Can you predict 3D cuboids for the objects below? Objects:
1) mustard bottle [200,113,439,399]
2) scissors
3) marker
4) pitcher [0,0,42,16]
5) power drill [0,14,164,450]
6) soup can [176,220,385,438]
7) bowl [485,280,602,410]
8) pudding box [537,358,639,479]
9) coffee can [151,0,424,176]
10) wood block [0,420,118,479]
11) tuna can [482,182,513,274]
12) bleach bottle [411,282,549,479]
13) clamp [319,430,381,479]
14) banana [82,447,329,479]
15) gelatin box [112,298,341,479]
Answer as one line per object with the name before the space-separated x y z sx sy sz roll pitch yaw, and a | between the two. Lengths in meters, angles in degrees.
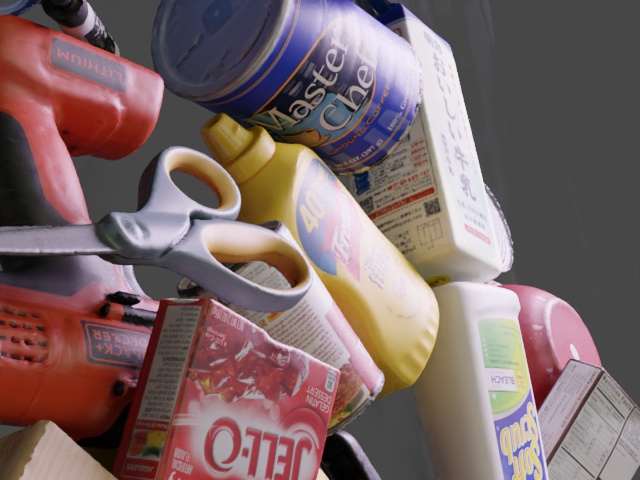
mustard bottle | -0.004 0.001 0.634 0.191 0.058 0.096 49 35 -24
scissors | -0.077 -0.013 0.411 0.201 0.016 0.096 17 34 -49
marker | -0.114 -0.102 0.515 0.121 0.020 0.020 144 -79 -86
pitcher | -0.181 -0.221 0.469 0.242 0.145 0.149 39 19 -31
power drill | -0.090 0.001 0.467 0.184 0.057 0.188 18 44 -46
soup can | -0.021 0.049 0.562 0.102 0.069 0.068 57 31 -12
bowl | 0.180 0.099 0.850 0.162 0.055 0.162 36 41 -39
pudding box | 0.190 0.158 0.783 0.090 0.039 0.113 44 72 -29
coffee can | -0.017 -0.109 0.649 0.140 0.103 0.103 24 49 -48
wood block | -0.116 0.167 0.309 0.090 0.090 0.206 49 34 -24
tuna can | 0.118 -0.008 0.852 0.086 0.034 0.086 36 41 -39
bleach bottle | 0.117 0.157 0.704 0.102 0.068 0.251 13 60 -53
clamp | 0.044 0.196 0.587 0.171 0.039 0.120 44 46 -25
banana | -0.052 0.113 0.484 0.197 0.037 0.070 21 28 -40
gelatin box | -0.032 0.072 0.411 0.089 0.030 0.073 35 61 -45
